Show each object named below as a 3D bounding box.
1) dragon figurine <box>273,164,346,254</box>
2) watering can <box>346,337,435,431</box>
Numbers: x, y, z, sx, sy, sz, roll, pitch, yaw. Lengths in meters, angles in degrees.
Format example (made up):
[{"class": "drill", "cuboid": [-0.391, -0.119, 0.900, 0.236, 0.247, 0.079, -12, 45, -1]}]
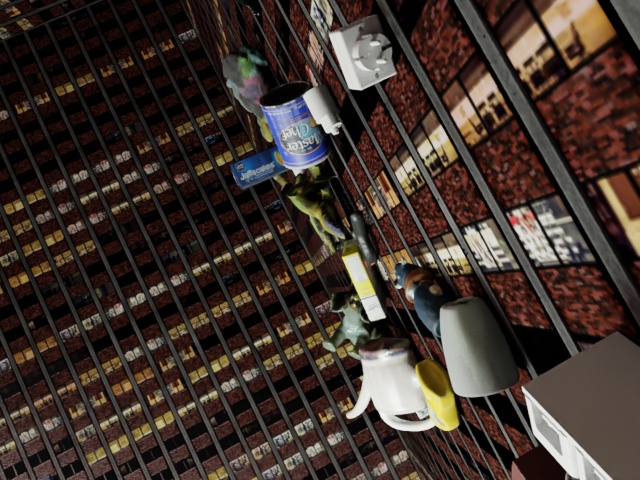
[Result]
[{"class": "dragon figurine", "cuboid": [0.004, -0.064, 1.274, 0.122, 0.419, 0.238, -29, -45, 1]}, {"class": "watering can", "cuboid": [0.152, 0.351, 1.256, 0.105, 0.225, 0.344, -13, -5, -41]}]
